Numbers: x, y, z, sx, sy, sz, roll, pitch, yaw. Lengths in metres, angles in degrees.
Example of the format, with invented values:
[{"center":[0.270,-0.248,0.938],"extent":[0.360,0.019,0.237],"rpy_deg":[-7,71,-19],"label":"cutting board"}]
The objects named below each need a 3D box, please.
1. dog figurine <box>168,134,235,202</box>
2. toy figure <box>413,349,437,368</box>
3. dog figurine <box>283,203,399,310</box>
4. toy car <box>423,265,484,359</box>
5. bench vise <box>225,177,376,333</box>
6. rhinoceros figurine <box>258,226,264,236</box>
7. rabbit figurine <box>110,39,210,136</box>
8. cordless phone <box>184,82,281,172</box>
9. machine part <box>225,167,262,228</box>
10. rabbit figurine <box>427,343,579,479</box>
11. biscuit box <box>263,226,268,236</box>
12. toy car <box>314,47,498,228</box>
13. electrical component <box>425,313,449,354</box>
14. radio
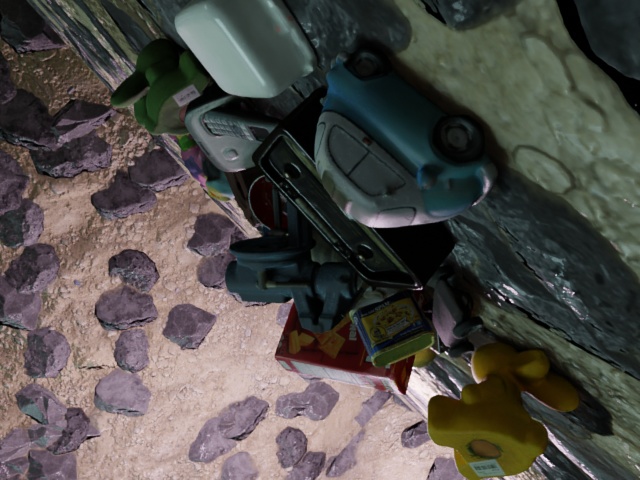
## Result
[{"center":[-0.256,-0.202,1.156],"extent":[0.192,0.108,0.219],"rpy_deg":[36,164,48],"label":"dog figurine"},{"center":[0.142,0.166,1.016],"extent":[0.180,0.089,0.082],"rpy_deg":[32,-160,14],"label":"toy figure"},{"center":[0.041,-0.006,0.789],"extent":[0.172,0.121,0.190],"rpy_deg":[-16,100,35],"label":"dog figurine"},{"center":[0.176,0.096,0.706],"extent":[0.202,0.053,0.089],"rpy_deg":[68,180,-64],"label":"toy car"},{"center":[-0.033,0.001,0.727],"extent":[0.224,0.129,0.240],"rpy_deg":[3,102,33],"label":"bench vise"},{"center":[-0.094,-0.020,1.211],"extent":[0.190,0.112,0.073],"rpy_deg":[52,169,6],"label":"rhinoceros figurine"},{"center":[-0.247,-0.246,0.868],"extent":[0.170,0.159,0.121],"rpy_deg":[57,-172,31],"label":"rabbit figurine"},{"center":[-0.093,-0.149,0.787],"extent":[0.184,0.089,0.146],"rpy_deg":[21,158,30],"label":"cordless phone"},{"center":[-0.138,-0.110,1.031],"extent":[0.179,0.056,0.179],"rpy_deg":[58,163,28],"label":"machine part"},{"center":[0.224,0.189,0.672],"extent":[0.122,0.173,0.162],"rpy_deg":[46,126,-11],"label":"rabbit figurine"},{"center":[-0.079,0.003,1.114],"extent":[0.062,0.059,0.203],"rpy_deg":[62,-166,-63],"label":"biscuit box"},{"center":[0.050,-0.065,0.424],"extent":[0.162,0.103,0.109],"rpy_deg":[42,169,6],"label":"toy car"},{"center":[0.198,0.152,0.902],"extent":[0.102,0.045,0.078],"rpy_deg":[22,127,61],"label":"electrical component"},{"center":[0.032,-0.046,0.606],"extent":[0.229,0.073,0.131],"rpy_deg":[48,159,-12],"label":"radio"}]
